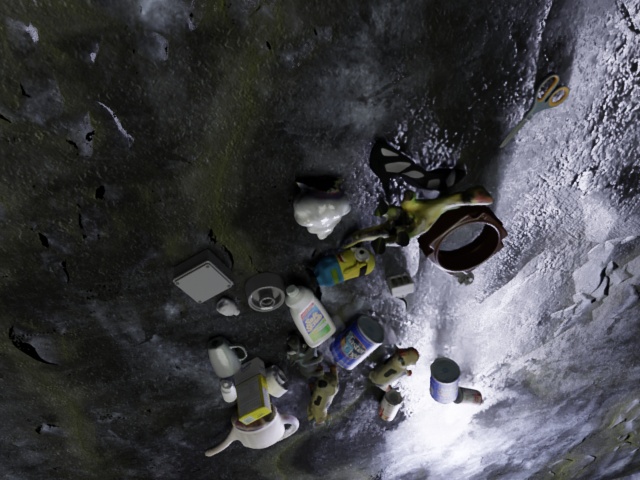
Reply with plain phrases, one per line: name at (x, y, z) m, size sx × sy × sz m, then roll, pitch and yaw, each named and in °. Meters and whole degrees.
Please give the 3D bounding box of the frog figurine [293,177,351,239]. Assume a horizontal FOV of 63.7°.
frog figurine at (0.004, -0.061, 1.207) m, size 0.138 × 0.124 × 0.156 m, roll -15°, pitch 123°, yaw -28°

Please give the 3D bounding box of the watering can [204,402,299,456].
watering can at (-0.248, 0.654, 1.763) m, size 0.348 × 0.106 × 0.219 m, roll -14°, pitch 132°, yaw -3°

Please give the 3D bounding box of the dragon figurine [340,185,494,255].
dragon figurine at (0.240, -0.053, 1.251) m, size 0.244 × 0.122 × 0.406 m, roll -13°, pitch 176°, yaw -32°
